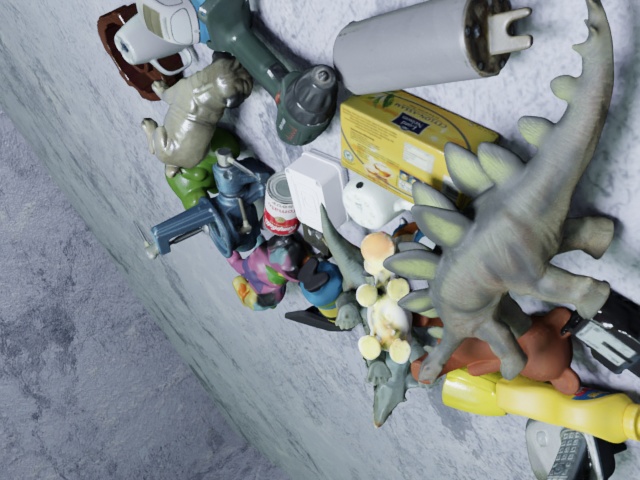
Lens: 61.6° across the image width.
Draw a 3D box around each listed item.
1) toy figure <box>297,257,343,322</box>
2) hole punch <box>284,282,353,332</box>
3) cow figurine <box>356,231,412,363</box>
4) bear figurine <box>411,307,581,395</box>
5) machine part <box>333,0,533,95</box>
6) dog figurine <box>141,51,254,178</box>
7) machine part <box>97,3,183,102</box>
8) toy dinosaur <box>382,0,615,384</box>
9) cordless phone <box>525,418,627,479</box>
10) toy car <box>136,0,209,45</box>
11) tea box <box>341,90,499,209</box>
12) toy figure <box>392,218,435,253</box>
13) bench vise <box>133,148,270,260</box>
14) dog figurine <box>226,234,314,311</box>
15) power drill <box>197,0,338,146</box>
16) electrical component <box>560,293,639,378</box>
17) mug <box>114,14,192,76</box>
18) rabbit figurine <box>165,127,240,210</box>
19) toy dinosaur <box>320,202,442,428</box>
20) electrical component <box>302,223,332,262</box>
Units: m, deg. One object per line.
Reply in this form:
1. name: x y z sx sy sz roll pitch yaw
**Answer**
1. toy figure: 0.016 0.089 0.937 0.089 0.082 0.180 -17 153 22
2. hole punch: 0.005 0.131 1.076 0.116 0.092 0.142 24 158 -20
3. cow figurine: 0.091 0.072 0.715 0.068 0.098 0.167 -2 89 17
4. bear figurine: 0.224 0.139 0.700 0.196 0.132 0.120 8 105 60
5. machine part: 0.093 -0.187 0.521 0.243 0.079 0.079 12 136 51
6. dog figurine: -0.180 -0.185 0.821 0.191 0.121 0.172 2 95 51
7. machine part: -0.318 -0.333 0.961 0.179 0.056 0.179 35 150 23
8. toy dinosaur: 0.178 0.003 0.528 0.199 0.105 0.470 22 130 2
9. cordless phone: 0.321 0.329 0.739 0.089 0.184 0.146 41 152 4
10. toy car: -0.198 -0.322 0.748 0.162 0.103 0.109 42 153 17
11. tea box: 0.107 -0.102 0.618 0.170 0.068 0.098 35 149 26
12. toy figure: 0.143 0.001 0.718 0.155 0.058 0.064 1 88 57
13. bench vise: -0.194 -0.043 0.934 0.129 0.241 0.223 51 156 28
14. dog figurine: -0.081 0.068 1.069 0.219 0.108 0.191 8 118 47
15. power drill: -0.056 -0.217 0.666 0.207 0.086 0.232 45 171 4
16. electrical component: 0.333 0.108 0.581 0.119 0.048 0.074 35 150 24
17. mug: -0.260 -0.311 0.847 0.081 0.107 0.109 12 133 52
18. rabbit figurine: -0.212 -0.162 1.002 0.170 0.121 0.159 -30 94 44
19. toy dinosaur: 0.092 0.110 0.861 0.192 0.131 0.404 -95 -14 -79
20. electrical component: -0.002 -0.002 0.936 0.078 0.045 0.102 35 150 23
